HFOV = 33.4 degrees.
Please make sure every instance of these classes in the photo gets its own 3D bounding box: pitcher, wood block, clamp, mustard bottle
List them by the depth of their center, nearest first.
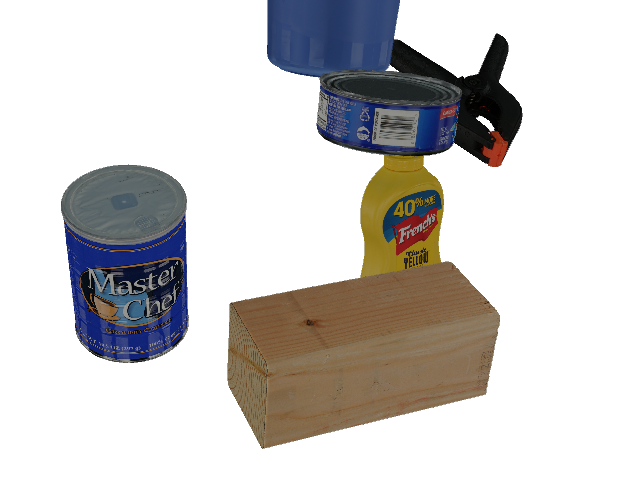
[{"bbox_3d":[0.022,-0.260,0.882,0.145,0.243,0.149,8,19,10],"label":"pitcher"},{"bbox_3d":[0.034,0.091,0.895,0.205,0.090,0.091,-9,34,-21],"label":"wood block"},{"bbox_3d":[0.124,-0.134,0.969,0.120,0.039,0.171,-3,44,-2],"label":"clamp"},{"bbox_3d":[0.086,-0.019,1.116,0.096,0.192,0.058,-15,26,-30],"label":"mustard bottle"}]

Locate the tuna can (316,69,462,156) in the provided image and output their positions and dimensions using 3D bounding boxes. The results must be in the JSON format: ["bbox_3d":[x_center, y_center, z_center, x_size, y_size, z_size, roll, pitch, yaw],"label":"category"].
[{"bbox_3d":[0.041,-0.078,0.643,0.086,0.034,0.086,5,20,-2],"label":"tuna can"}]

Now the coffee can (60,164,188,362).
[{"bbox_3d":[-0.166,0.020,0.922,0.103,0.140,0.103,3,39,-2],"label":"coffee can"}]
